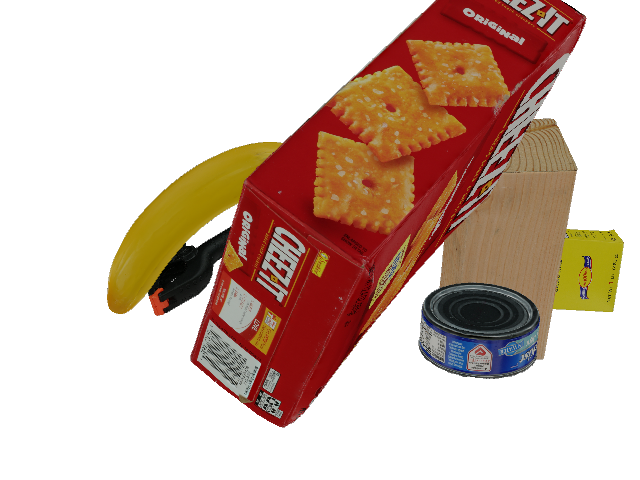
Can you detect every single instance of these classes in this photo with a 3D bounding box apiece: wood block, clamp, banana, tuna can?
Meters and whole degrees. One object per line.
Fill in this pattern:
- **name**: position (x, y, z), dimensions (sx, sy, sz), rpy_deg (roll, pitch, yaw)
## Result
- **wood block**: position (0.162, 0.003, 0.957), dimensions (0.091, 0.206, 0.090), rpy_deg (-1, 36, -2)
- **clamp**: position (-0.144, 0.022, 1.245), dimensions (0.120, 0.039, 0.171), rpy_deg (-8, 37, 21)
- **banana**: position (-0.083, -0.017, 0.760), dimensions (0.198, 0.069, 0.037), rpy_deg (-30, 25, 7)
- **tuna can**: position (0.114, 0.063, 0.769), dimensions (0.086, 0.034, 0.086), rpy_deg (1, 25, -1)

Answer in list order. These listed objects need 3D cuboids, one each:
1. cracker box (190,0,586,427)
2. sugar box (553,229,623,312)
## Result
- **cracker box**: position (0.035, -0.024, 0.546), dimensions (0.213, 0.072, 0.164), rpy_deg (-45, -13, -35)
- **sugar box**: position (0.260, 0.033, 1.258), dimensions (0.176, 0.093, 0.048), rpy_deg (1, 20, -2)
